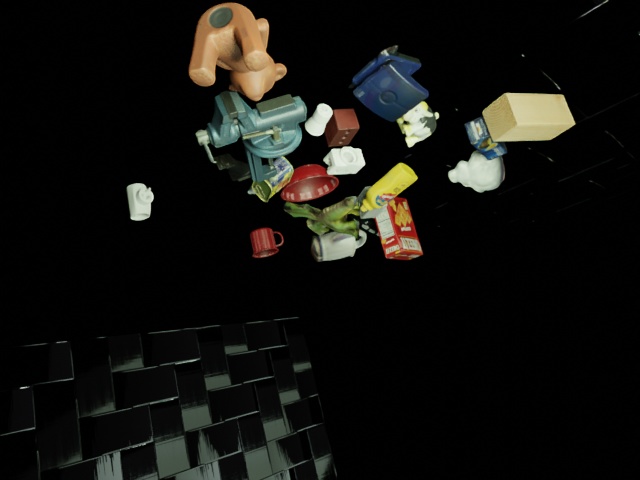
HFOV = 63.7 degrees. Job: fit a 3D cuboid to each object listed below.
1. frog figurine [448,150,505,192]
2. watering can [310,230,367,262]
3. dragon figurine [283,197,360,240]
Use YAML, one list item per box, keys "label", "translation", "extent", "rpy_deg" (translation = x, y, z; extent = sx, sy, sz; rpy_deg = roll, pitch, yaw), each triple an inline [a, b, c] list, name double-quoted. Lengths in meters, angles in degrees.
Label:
- label: "frog figurine"
  translation: [0.479, -0.212, 1.583]
  extent: [0.159, 0.126, 0.134]
  rpy_deg: [-8, 131, 6]
- label: "watering can"
  translation: [0.069, 0.032, 2.062]
  extent: [0.225, 0.105, 0.342]
  rpy_deg: [-11, 163, -8]
- label: "dragon figurine"
  translation: [0.005, -0.078, 1.559]
  extent: [0.243, 0.124, 0.405]
  rpy_deg: [5, 166, 8]
